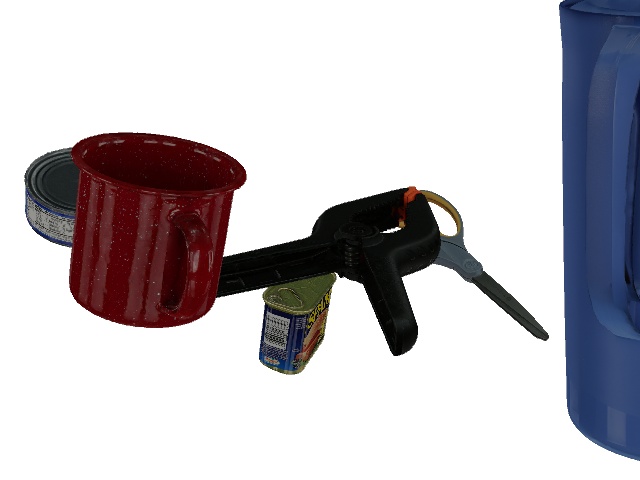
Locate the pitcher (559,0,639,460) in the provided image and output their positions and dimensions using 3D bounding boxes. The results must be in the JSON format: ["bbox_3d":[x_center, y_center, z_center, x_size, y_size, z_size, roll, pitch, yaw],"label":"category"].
[{"bbox_3d":[0.183,-0.007,0.555,0.149,0.243,0.145,-5,18,-8],"label":"pitcher"}]

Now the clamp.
[{"bbox_3d":[0.015,0.009,0.748,0.165,0.036,0.209,11,27,19],"label":"clamp"}]

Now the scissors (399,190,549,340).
[{"bbox_3d":[0.110,0.025,0.931,0.096,0.016,0.202,-14,45,-13],"label":"scissors"}]

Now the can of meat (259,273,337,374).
[{"bbox_3d":[-0.026,0.084,1.153,0.057,0.084,0.102,17,29,15],"label":"can of meat"}]

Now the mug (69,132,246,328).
[{"bbox_3d":[-0.086,0.000,0.569,0.093,0.081,0.117,-3,26,-32],"label":"mug"}]

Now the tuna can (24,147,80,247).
[{"bbox_3d":[-0.175,-0.032,0.789,0.086,0.034,0.086,8,36,-6],"label":"tuna can"}]
